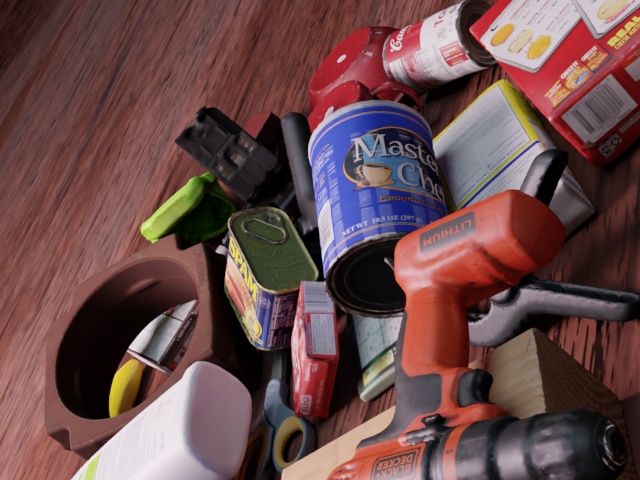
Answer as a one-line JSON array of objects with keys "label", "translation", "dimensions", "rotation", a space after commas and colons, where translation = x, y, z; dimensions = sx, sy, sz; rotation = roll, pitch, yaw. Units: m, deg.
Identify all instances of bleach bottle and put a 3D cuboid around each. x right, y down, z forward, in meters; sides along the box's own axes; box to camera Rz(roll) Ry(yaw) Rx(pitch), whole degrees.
[{"label": "bleach bottle", "translation": [-0.165, 0.205, 0.913], "dimensions": [0.251, 0.068, 0.102], "rotation": [-37, 29, 32]}]

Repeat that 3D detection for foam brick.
[{"label": "foam brick", "translation": [-0.067, -0.101, 1.229], "dimensions": [0.051, 0.053, 0.078], "rotation": [0, 58, 58]}]

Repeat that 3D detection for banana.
[{"label": "banana", "translation": [-0.204, 0.196, 1.098], "dimensions": [0.069, 0.037, 0.198], "rotation": [-26, 31, -1]}]

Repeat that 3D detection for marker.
[{"label": "marker", "translation": [-0.095, -0.005, 1.188], "dimensions": [0.121, 0.020, 0.020], "rotation": [-58, 27, -13]}]

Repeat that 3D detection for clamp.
[{"label": "clamp", "translation": [0.138, 0.032, 0.725], "dimensions": [0.172, 0.039, 0.120], "rotation": [-49, 60, 43]}, {"label": "clamp", "translation": [-0.006, 0.001, 0.960], "dimensions": [0.210, 0.036, 0.165], "rotation": [-123, 39, -50]}]

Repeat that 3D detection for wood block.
[{"label": "wood block", "translation": [0.077, 0.152, 0.644], "dimensions": [0.206, 0.090, 0.091], "rotation": [-35, 32, 30]}]

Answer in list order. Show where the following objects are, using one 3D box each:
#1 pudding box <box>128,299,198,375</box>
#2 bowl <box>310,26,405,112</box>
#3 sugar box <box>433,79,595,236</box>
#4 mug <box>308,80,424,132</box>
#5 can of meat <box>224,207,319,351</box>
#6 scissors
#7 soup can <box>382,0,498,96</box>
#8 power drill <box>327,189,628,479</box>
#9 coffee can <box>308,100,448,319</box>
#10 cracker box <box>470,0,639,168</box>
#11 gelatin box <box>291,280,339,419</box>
[{"label": "pudding box", "translation": [-0.158, 0.094, 1.142], "dimensions": [0.090, 0.039, 0.114], "rotation": [-59, 27, -12]}, {"label": "bowl", "translation": [0.040, -0.173, 1.132], "dimensions": [0.162, 0.055, 0.162], "rotation": [-40, 24, 22]}, {"label": "sugar box", "translation": [0.144, -0.048, 0.838], "dimensions": [0.093, 0.048, 0.176], "rotation": [-43, 31, 21]}, {"label": "mug", "translation": [0.046, -0.106, 1.022], "dimensions": [0.117, 0.081, 0.093], "rotation": [-39, 29, 25]}, {"label": "can of meat", "translation": [-0.046, 0.036, 0.944], "dimensions": [0.084, 0.057, 0.102], "rotation": [101, 150, -43]}, {"label": "scissors", "translation": [-0.026, 0.133, 0.912], "dimensions": [0.096, 0.016, 0.201], "rotation": [-22, 39, 42]}, {"label": "soup can", "translation": [0.118, -0.183, 1.019], "dimensions": [0.102, 0.068, 0.068], "rotation": [-15, 44, 50]}, {"label": "power drill", "translation": [0.085, 0.065, 0.570], "dimensions": [0.185, 0.057, 0.187], "rotation": [-25, 38, 42]}, {"label": "coffee can", "translation": [0.048, -0.025, 0.833], "dimensions": [0.103, 0.102, 0.140], "rotation": [-35, 43, 30]}, {"label": "cracker box", "translation": [0.224, -0.169, 0.833], "dimensions": [0.164, 0.072, 0.214], "rotation": [-43, 27, 14]}, {"label": "gelatin box", "translation": [-0.006, 0.089, 0.870], "dimensions": [0.089, 0.030, 0.073], "rotation": [-94, 10, -49]}]
